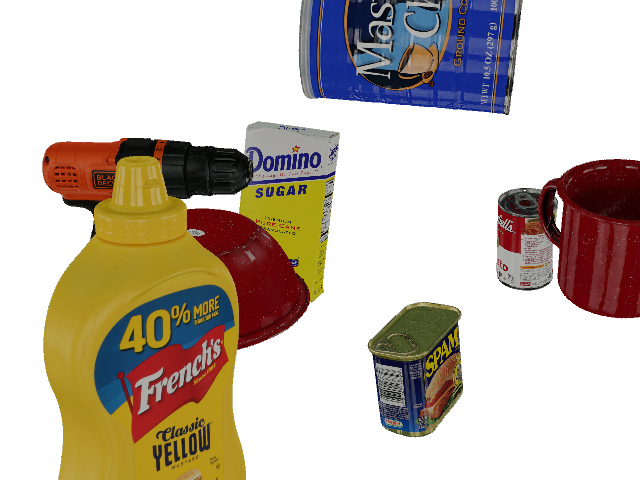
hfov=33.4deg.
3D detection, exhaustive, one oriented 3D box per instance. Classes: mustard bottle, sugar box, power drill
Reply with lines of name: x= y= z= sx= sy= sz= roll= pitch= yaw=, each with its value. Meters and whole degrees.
mustard bottle: x=-0.080 y=0.056 z=0.492 sx=0.096 sy=0.192 sz=0.058 roll=-15 pitch=22 yaw=-42
sugar box: x=-0.037 y=-0.031 z=1.115 sx=0.093 sy=0.176 sz=0.048 roll=9 pitch=16 yaw=14
power drill: x=-0.149 y=-0.003 z=0.961 sx=0.184 sy=0.188 sz=0.057 roll=3 pitch=26 yaw=7

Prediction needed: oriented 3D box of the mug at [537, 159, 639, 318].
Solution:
mug: x=0.200 y=-0.004 z=0.747 sx=0.093 sy=0.081 sz=0.117 roll=-27 pitch=38 yaw=-34

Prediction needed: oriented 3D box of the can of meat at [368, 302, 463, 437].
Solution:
can of meat: x=0.089 y=0.116 z=0.961 sx=0.058 sy=0.084 sz=0.101 roll=7 pitch=25 yaw=30

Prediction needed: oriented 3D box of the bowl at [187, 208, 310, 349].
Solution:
bowl: x=-0.088 y=0.019 z=0.746 sx=0.162 sy=0.055 sz=0.162 roll=-1 pitch=23 yaw=0

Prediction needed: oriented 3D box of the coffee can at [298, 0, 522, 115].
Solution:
coffee can: x=0.063 y=-0.142 z=0.727 sx=0.140 sy=0.103 sz=0.102 roll=6 pitch=1 yaw=9

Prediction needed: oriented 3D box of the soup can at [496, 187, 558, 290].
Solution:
soup can: x=0.241 y=-0.002 z=1.247 sx=0.068 sy=0.102 sz=0.068 roll=-3 pitch=30 yaw=2
